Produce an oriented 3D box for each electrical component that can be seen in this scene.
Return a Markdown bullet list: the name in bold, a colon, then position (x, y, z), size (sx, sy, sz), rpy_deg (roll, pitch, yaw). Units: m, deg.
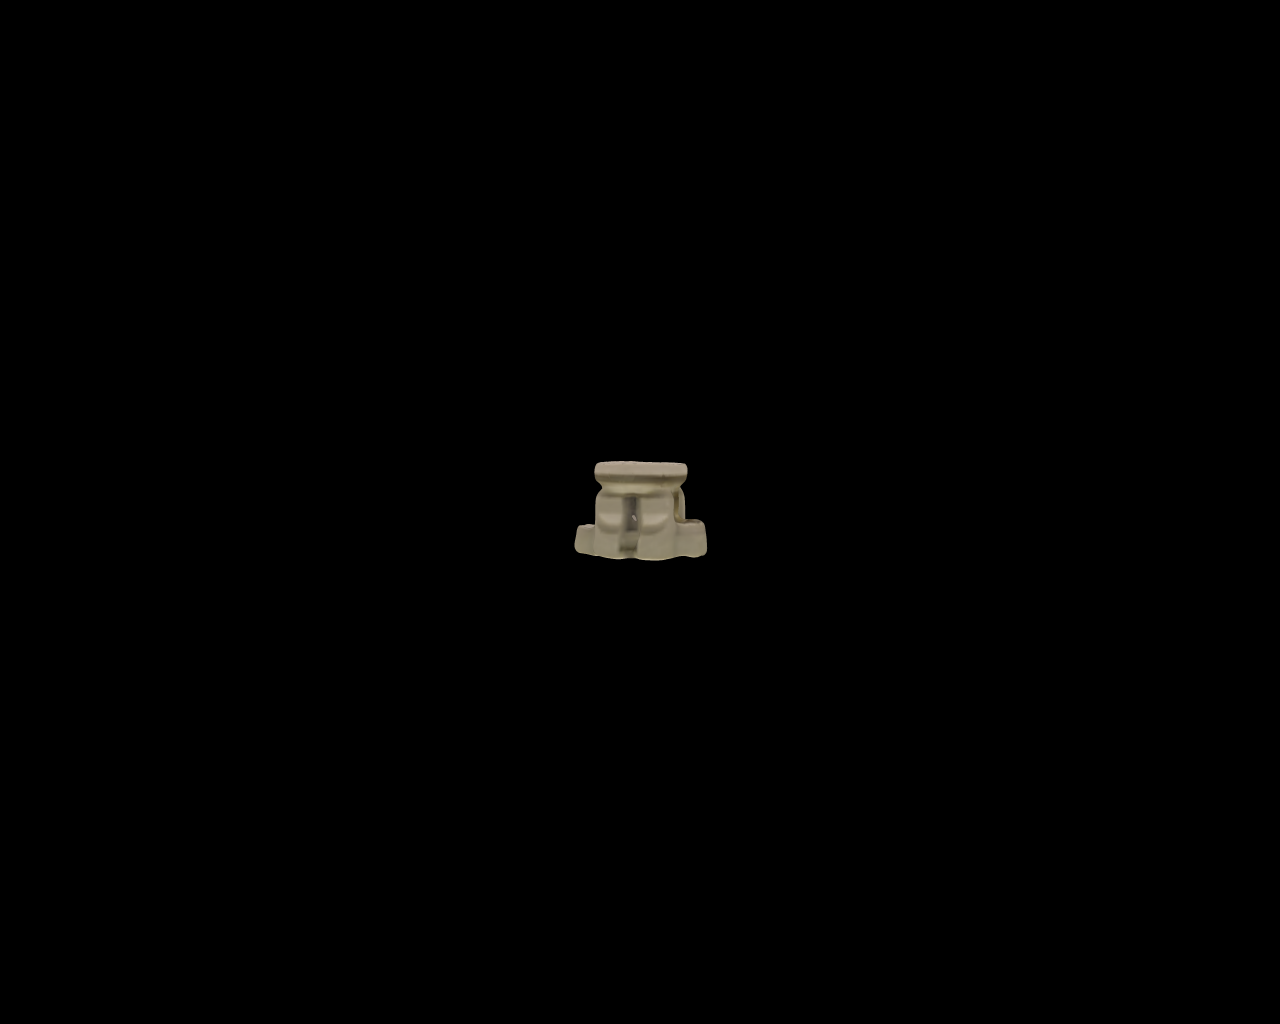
- **electrical component**: position (0.001, -0.003, 0.650), size (0.078, 0.057, 0.058), rpy_deg (1, 4, 15)
